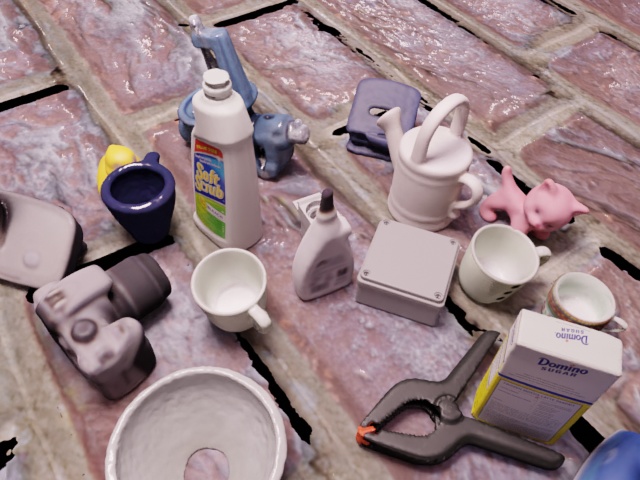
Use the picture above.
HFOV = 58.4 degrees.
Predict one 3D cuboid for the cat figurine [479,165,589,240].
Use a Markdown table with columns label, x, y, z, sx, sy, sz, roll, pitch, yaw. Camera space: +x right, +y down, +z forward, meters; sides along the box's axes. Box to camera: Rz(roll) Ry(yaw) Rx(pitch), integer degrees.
| label | x | y | z | sx | sy | sz | roll | pitch | yaw |
| --- | --- | --- | --- | --- | --- | --- | --- | --- | --- |
| cat figurine | 0.290 | -0.051 | 0.777 | 0.067 | 0.118 | 0.127 | -27 | 57 | -24 |

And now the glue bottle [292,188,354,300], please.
| label | x | y | z | sx | sy | sz | roll | pitch | yaw |
| --- | --- | --- | --- | --- | --- | --- | --- | --- | --- |
| glue bottle | 0.006 | 0.002 | 0.677 | 0.078 | 0.173 | 0.037 | -18 | 53 | -18 |

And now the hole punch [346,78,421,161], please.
| label | x | y | z | sx | sy | sz | roll | pitch | yaw |
| --- | --- | --- | --- | --- | --- | --- | --- | --- | --- |
| hole punch | 0.100 | -0.189 | 0.898 | 0.108 | 0.091 | 0.101 | 13 | 50 | 7 |

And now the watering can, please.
| label | x | y | z | sx | sy | sz | roll | pitch | yaw |
| --- | --- | --- | --- | --- | --- | --- | --- | --- | --- |
| watering can | 0.146 | -0.113 | 0.770 | 0.172 | 0.194 | 0.101 | 23 | 52 | 15 |

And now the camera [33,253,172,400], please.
| label | x | y | z | sx | sy | sz | roll | pitch | yaw |
| --- | --- | --- | --- | --- | --- | --- | --- | --- | --- |
| camera | -0.231 | 0.078 | 0.646 | 0.142 | 0.101 | 0.137 | 38 | 57 | 25 |

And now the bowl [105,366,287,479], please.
| label | x | y | z | sx | sy | sz | roll | pitch | yaw |
| --- | --- | --- | --- | --- | --- | --- | --- | --- | --- |
| bowl | -0.115 | 0.214 | 0.556 | 0.167 | 0.075 | 0.167 | 2 | 50 | -2 |

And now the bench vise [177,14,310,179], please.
| label | x | y | z | sx | sy | sz | roll | pitch | yaw |
| --- | --- | --- | --- | --- | --- | --- | --- | --- | --- |
| bench vise | -0.111 | -0.207 | 0.815 | 0.207 | 0.220 | 0.121 | 7 | 50 | 2 |

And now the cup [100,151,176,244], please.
| label | x | y | z | sx | sy | sz | roll | pitch | yaw |
| --- | --- | --- | --- | --- | --- | --- | --- | --- | --- |
| cup | -0.229 | -0.051 | 0.758 | 0.091 | 0.095 | 0.117 | 5 | 50 | 1 |

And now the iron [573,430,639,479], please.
| label | x | y | z | sx | sy | sz | roll | pitch | yaw |
| --- | --- | --- | --- | --- | --- | --- | --- | --- | --- |
| iron | 0.282 | 0.258 | 0.501 | 0.118 | 0.141 | 0.258 | 19 | 51 | 12 |

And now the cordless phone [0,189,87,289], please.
| label | x | y | z | sx | sy | sz | roll | pitch | yaw |
| --- | --- | --- | --- | --- | --- | --- | --- | --- | --- |
| cordless phone | -0.366 | -0.033 | 0.675 | 0.147 | 0.185 | 0.094 | 13 | 50 | 8 |

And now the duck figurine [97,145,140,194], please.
| label | x | y | z | sx | sy | sz | roll | pitch | yaw |
| --- | --- | --- | --- | --- | --- | --- | --- | --- | --- |
| duck figurine | -0.275 | -0.096 | 0.799 | 0.078 | 0.086 | 0.104 | -35 | 60 | -28 |
